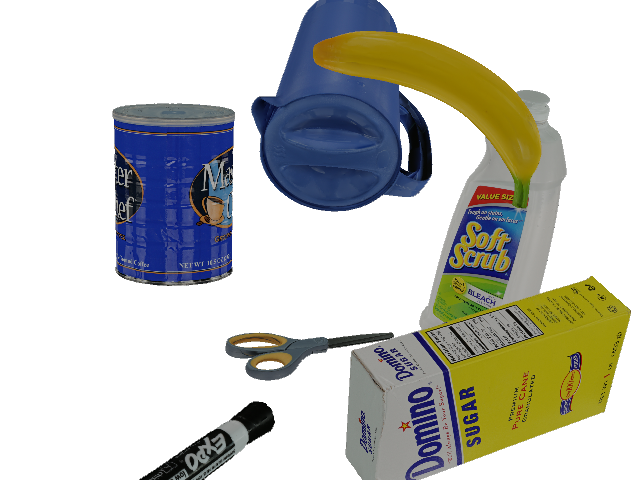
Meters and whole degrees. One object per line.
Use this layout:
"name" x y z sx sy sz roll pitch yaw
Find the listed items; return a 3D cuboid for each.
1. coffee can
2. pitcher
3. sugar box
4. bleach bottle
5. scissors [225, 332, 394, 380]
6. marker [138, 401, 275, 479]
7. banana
"coffee can" -0.125 -0.042 0.916 0.103 0.140 0.103 2 14 -1
"pitcher" 0.029 -0.146 1.076 0.145 0.149 0.242 -10 37 15
"sugar box" 0.103 0.089 0.662 0.176 0.093 0.048 -17 40 -22
"bleach bottle" 0.157 -0.015 0.948 0.103 0.251 0.067 28 37 32
"scissors" -0.006 0.128 1.209 0.201 0.016 0.096 1 25 -9
"marker" -0.061 0.111 0.539 0.020 0.020 0.120 0 16 32
"banana" 0.090 -0.105 0.778 0.198 0.069 0.037 36 3 -2
